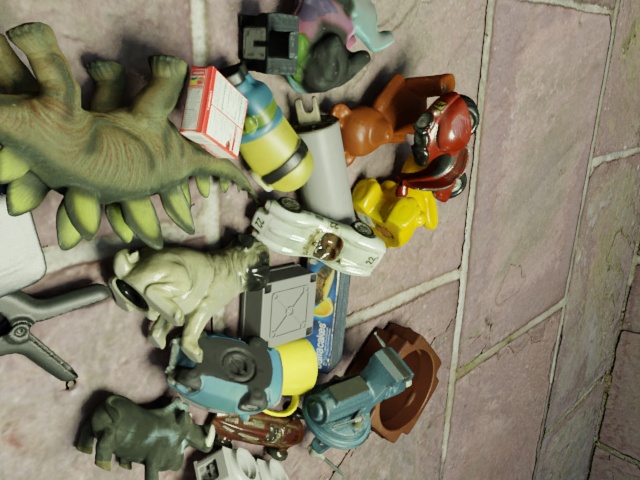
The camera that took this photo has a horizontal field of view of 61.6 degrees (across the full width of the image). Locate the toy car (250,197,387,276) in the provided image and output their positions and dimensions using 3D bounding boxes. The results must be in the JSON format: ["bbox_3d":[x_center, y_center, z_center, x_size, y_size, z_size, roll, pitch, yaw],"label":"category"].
[{"bbox_3d":[-0.002,-0.002,0.778,0.202,0.056,0.073,18,125,-17],"label":"toy car"}]

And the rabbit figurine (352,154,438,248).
[{"bbox_3d":[0.158,-0.073,0.937,0.173,0.122,0.162,-58,140,-14],"label":"rabbit figurine"}]

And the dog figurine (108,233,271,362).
[{"bbox_3d":[-0.155,0.032,0.686,0.190,0.121,0.172,-53,145,-33],"label":"dog figurine"}]

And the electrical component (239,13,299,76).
[{"bbox_3d":[-0.054,-0.242,0.663,0.048,0.119,0.074,-12,111,-38],"label":"electrical component"}]

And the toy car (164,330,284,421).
[{"bbox_3d":[-0.137,0.192,0.734,0.161,0.109,0.103,15,130,-21],"label":"toy car"}]

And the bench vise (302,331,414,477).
[{"bbox_3d":[0.050,0.285,0.909,0.223,0.129,0.240,-20,144,-49],"label":"bench vise"}]

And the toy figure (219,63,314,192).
[{"bbox_3d":[-0.075,-0.139,0.697,0.082,0.089,0.180,-52,131,-32],"label":"toy figure"}]

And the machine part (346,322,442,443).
[{"bbox_3d":[0.144,0.283,1.076,0.201,0.087,0.200,-54,134,-15],"label":"machine part"}]

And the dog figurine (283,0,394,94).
[{"bbox_3d":[-0.006,-0.326,0.696,0.191,0.109,0.219,-45,127,-21],"label":"dog figurine"}]

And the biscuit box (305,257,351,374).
[{"bbox_3d":[0.008,0.116,0.885,0.063,0.059,0.202,-28,126,-64],"label":"biscuit box"}]

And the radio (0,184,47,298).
[{"bbox_3d":[-0.374,0.014,0.468,0.229,0.073,0.130,-28,123,-34],"label":"radio"}]

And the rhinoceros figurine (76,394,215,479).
[{"bbox_3d":[-0.224,0.257,0.712,0.190,0.073,0.112,38,66,-44],"label":"rhinoceros figurine"}]

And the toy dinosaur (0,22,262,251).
[{"bbox_3d":[-0.199,-0.091,0.559,0.471,0.105,0.198,-9,101,-59],"label":"toy dinosaur"}]

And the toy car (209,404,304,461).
[{"bbox_3d":[-0.095,0.304,0.868,0.202,0.053,0.089,34,83,-47],"label":"toy car"}]

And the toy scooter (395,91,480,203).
[{"bbox_3d":[0.171,-0.128,0.817,0.135,0.075,0.183,-22,130,-23],"label":"toy scooter"}]

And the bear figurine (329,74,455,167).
[{"bbox_3d":[0.112,-0.187,0.846,0.196,0.132,0.120,-36,131,-39],"label":"bear figurine"}]

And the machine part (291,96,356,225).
[{"bbox_3d":[0.005,-0.095,0.805,0.079,0.079,0.242,-33,124,-33],"label":"machine part"}]
